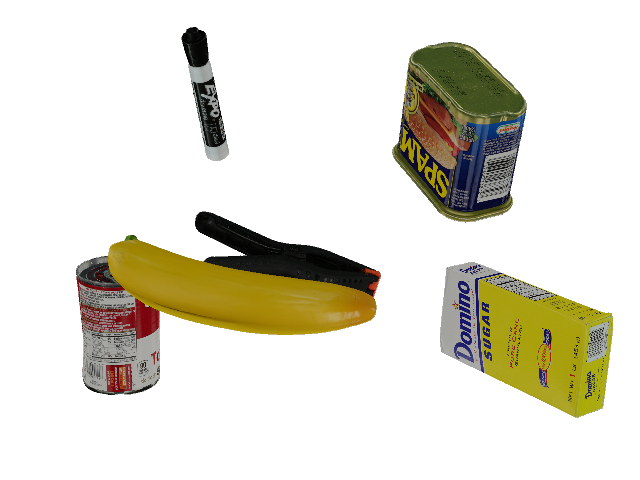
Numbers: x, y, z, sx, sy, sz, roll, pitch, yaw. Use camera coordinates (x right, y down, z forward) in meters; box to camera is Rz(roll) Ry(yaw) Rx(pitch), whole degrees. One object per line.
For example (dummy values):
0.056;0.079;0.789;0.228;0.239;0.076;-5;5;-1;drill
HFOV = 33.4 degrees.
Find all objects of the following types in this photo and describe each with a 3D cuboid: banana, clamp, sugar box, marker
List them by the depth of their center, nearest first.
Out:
-0.065;0.027;0.673;0.198;0.037;0.069;15;33;26;banana
-0.089;-0.112;0.824;0.020;0.020;0.121;0;-44;7;marker
0.188;0.089;1.003;0.048;0.093;0.176;-11;21;-39;sugar box
-0.037;0.027;1.131;0.210;0.036;0.164;16;18;-6;clamp

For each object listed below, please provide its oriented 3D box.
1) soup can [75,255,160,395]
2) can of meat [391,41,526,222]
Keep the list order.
-0.170;0.071;0.902;0.068;0.102;0.068;1;19;-1;soup can
0.096;-0.077;0.739;0.057;0.084;0.102;-13;42;-20;can of meat
